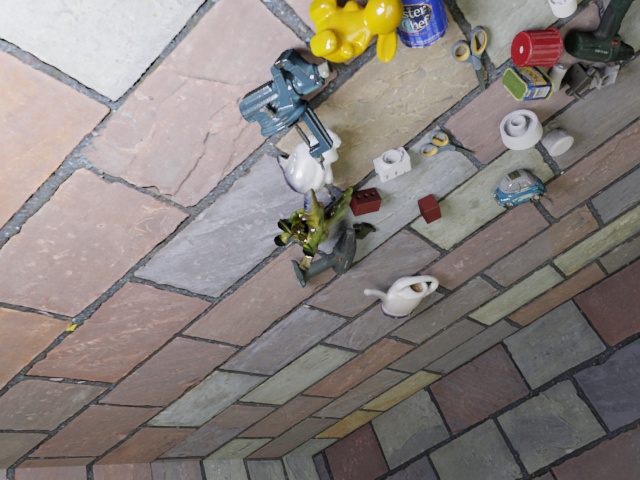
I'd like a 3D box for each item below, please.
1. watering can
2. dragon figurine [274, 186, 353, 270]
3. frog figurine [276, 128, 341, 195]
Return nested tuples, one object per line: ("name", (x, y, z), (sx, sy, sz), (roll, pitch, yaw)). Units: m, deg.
("watering can", (0.288, 0.213, 1.949), (0.349, 0.106, 0.219), (-7, 143, -25))
("dragon figurine", (0.004, -0.069, 1.375), (0.247, 0.123, 0.401), (-47, 170, -32))
("frog figurine", (-0.010, -0.184, 1.232), (0.158, 0.126, 0.135), (-26, 127, 23))
